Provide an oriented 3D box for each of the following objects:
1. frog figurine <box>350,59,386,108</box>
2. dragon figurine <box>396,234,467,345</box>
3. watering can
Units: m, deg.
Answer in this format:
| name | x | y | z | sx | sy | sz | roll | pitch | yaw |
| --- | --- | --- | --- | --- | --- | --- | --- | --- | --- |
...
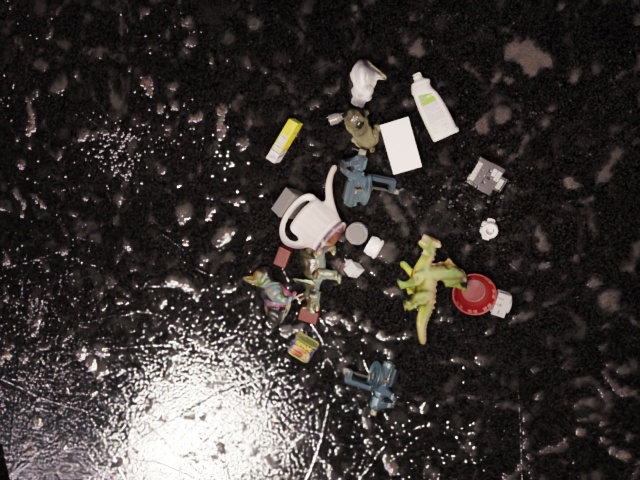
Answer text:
| name | x | y | z | sx | sy | sz | roll | pitch | yaw |
| --- | --- | --- | --- | --- | --- | --- | --- | --- | --- |
| frog figurine | 0.151 | -0.568 | 1.866 | 0.157 | 0.122 | 0.140 | -47 | 56 | 24 |
| dragon figurine | 0.426 | 0.175 | 1.914 | 0.241 | 0.123 | 0.409 | -16 | 96 | 22 |
| watering can | 0.006 | -0.096 | 1.903 | 0.226 | 0.103 | 0.348 | 41 | 89 | 15 |
